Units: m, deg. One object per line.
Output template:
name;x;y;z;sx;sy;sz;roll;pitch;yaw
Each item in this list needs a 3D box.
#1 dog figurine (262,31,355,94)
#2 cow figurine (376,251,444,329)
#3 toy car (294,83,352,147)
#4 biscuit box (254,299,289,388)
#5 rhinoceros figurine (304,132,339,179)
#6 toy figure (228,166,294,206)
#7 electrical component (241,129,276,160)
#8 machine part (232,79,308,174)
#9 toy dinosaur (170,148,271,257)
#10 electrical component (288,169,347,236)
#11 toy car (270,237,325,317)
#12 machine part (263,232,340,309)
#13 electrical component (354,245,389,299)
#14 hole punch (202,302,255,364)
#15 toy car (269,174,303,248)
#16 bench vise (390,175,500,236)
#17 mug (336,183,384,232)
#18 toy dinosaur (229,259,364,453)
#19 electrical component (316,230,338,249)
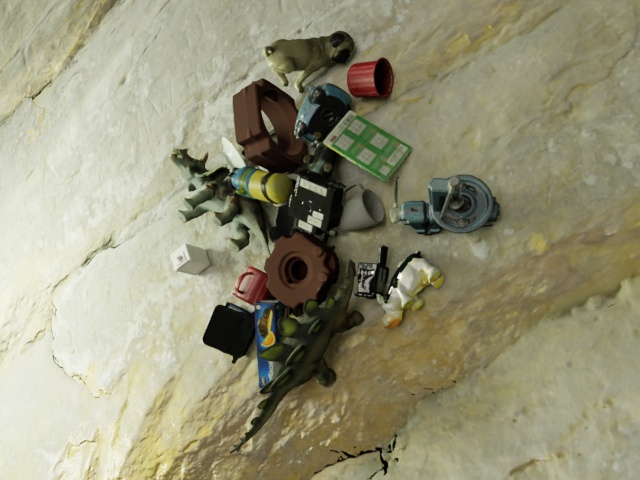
dog figurine;-0.027;-0.479;1.348;0.191;0.172;0.121;-28;76;30
cow figurine;0.175;0.104;1.138;0.167;0.068;0.098;-48;53;8
toy car;-0.002;-0.319;1.338;0.161;0.109;0.103;-55;35;21
biscuit box;-0.109;0.242;1.252;0.063;0.059;0.202;-3;91;29
rhinoceros figurine;-0.002;-0.167;1.290;0.073;0.112;0.190;16;72;5
toy figure;-0.147;-0.133;1.304;0.180;0.089;0.082;20;94;26
electrical component;-0.161;-0.250;1.439;0.102;0.045;0.078;-16;72;27
machine part;-0.123;-0.276;1.329;0.087;0.201;0.201;-17;70;28
toy dinosaur;-0.233;-0.093;1.397;0.405;0.131;0.192;32;56;17
electrical component;-0.009;-0.079;1.207;0.115;0.058;0.134;28;121;26
toy car;-0.044;0.086;1.279;0.089;0.053;0.202;32;101;27
machine part;-0.046;0.069;1.221;0.180;0.056;0.179;-1;88;29
electrical component;0.117;0.070;1.177;0.048;0.074;0.119;2;83;30
hole punch;-0.218;0.223;1.343;0.116;0.092;0.142;24;88;3
toy car;-0.074;-0.066;1.337;0.074;0.056;0.201;6;82;27
bench vise;0.240;-0.075;1.055;0.224;0.240;0.129;10;79;16
mug;0.076;-0.069;1.231;0.107;0.081;0.109;-29;78;33
toy dinosaur;-0.043;0.250;1.156;0.105;0.198;0.471;27;91;36
electrical component;-0.003;-0.004;1.298;0.094;0.021;0.063;9;82;33
